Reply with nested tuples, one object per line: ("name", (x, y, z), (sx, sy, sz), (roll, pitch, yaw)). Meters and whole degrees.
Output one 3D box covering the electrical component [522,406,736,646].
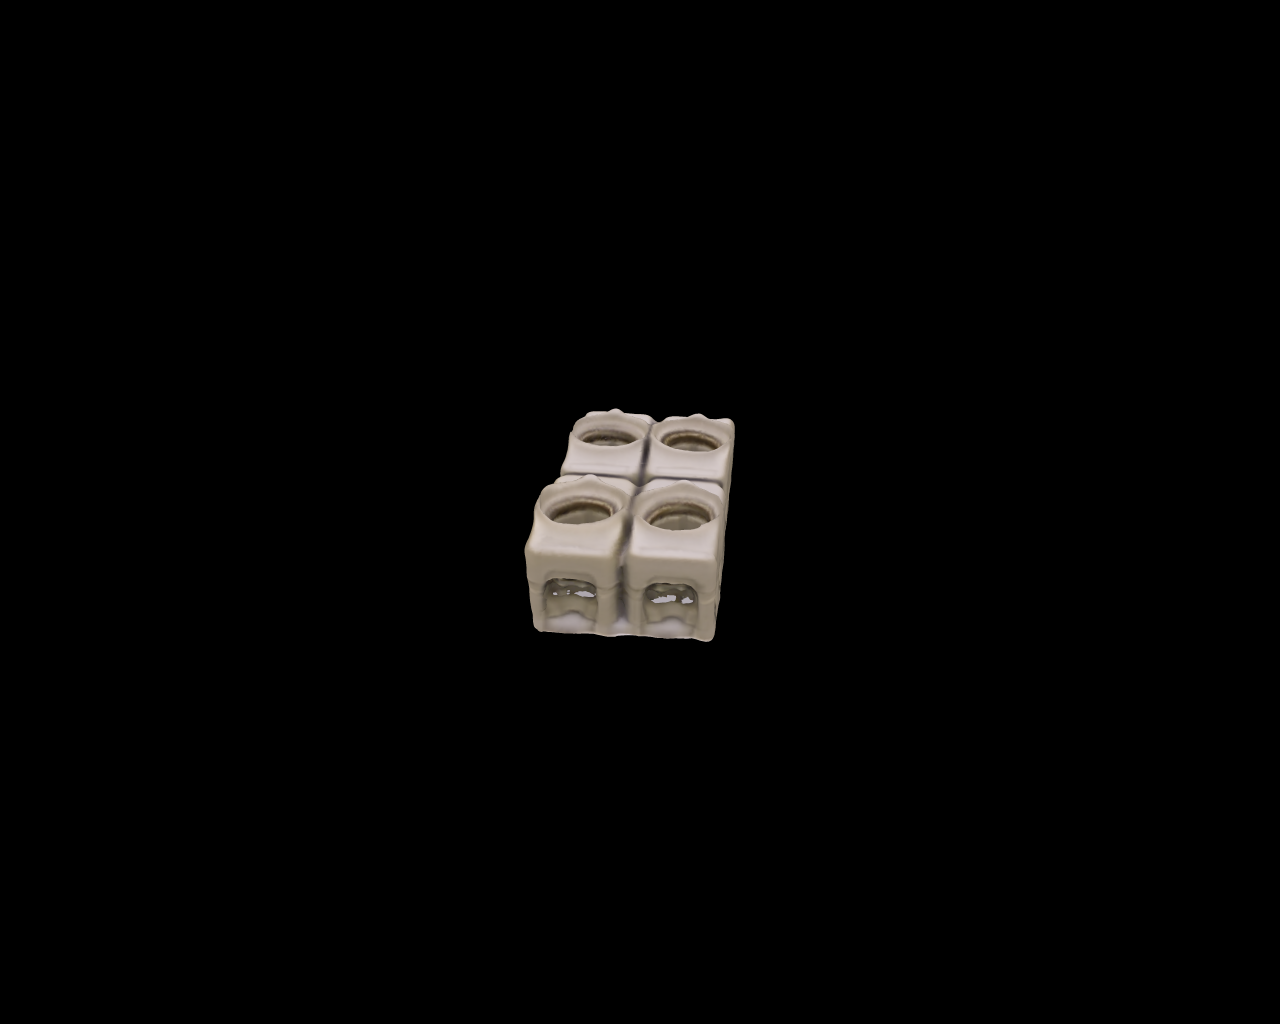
("electrical component", (0.001, -0.003, 0.650), (0.105, 0.060, 0.186), (4, 30, 7))
